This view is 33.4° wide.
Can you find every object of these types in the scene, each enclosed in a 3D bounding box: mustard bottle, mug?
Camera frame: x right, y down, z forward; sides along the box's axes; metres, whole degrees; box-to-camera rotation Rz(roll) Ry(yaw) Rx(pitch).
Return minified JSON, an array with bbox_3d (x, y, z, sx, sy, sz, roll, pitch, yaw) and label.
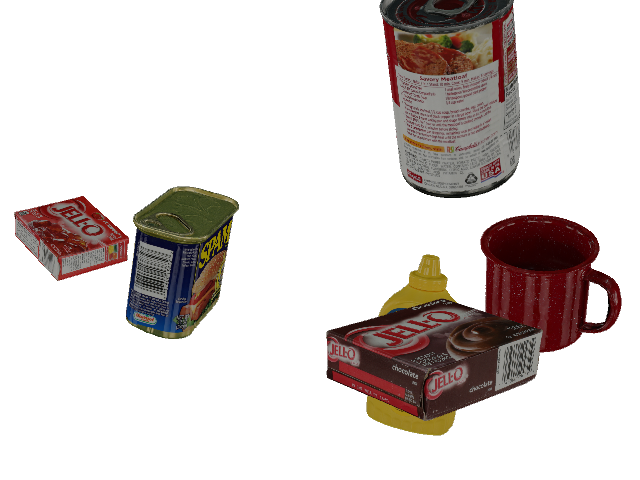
[{"bbox_3d":[0.108,0.110,1.158,0.096,0.192,0.058,12,14,23],"label":"mustard bottle"},{"bbox_3d":[0.186,0.039,0.861,0.117,0.081,0.093,17,36,31],"label":"mug"}]

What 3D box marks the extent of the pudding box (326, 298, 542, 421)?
[{"bbox_3d":[0.073,0.074,0.690,0.113,0.039,0.090,-9,19,-40],"label":"pudding box"}]

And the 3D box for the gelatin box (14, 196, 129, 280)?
[{"bbox_3d":[-0.233,-0.004,0.994,0.073,0.030,0.089,-17,40,-36],"label":"gelatin box"}]

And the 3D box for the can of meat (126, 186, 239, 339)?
[{"bbox_3d":[-0.105,0.016,0.804,0.057,0.084,0.102,15,22,9],"label":"can of meat"}]

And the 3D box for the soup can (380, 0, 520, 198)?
[{"bbox_3d":[0.071,-0.082,0.570,0.068,0.102,0.068,-7,36,5],"label":"soup can"}]
